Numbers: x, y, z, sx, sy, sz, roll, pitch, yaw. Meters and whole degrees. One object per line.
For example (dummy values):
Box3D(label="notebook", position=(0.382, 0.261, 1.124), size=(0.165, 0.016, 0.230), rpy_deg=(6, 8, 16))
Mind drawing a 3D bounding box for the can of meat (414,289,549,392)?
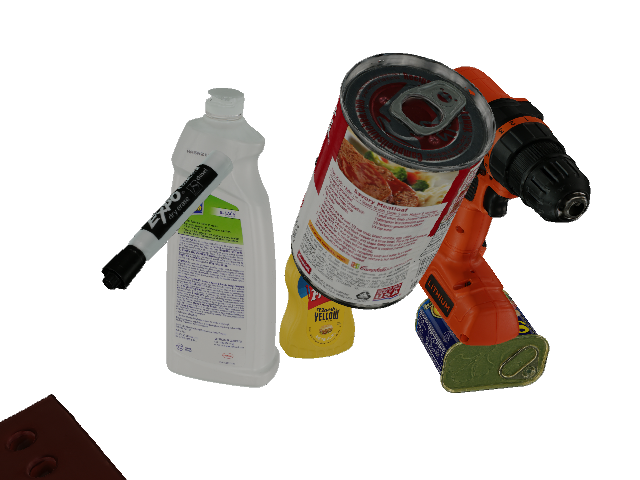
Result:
Box3D(label="can of meat", position=(0.146, 0.090, 0.989), size=(0.102, 0.057, 0.084), rpy_deg=(-4, 31, -15))

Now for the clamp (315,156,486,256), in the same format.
Box3D(label="clamp", position=(0.102, -0.047, 1.193), size=(0.164, 0.210, 0.036), rpy_deg=(-15, -37, -27))

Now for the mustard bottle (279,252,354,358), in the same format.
Box3D(label="mustard bottle", position=(0.002, 0.053, 1.345), size=(0.096, 0.192, 0.058), rpy_deg=(-5, 26, -20))

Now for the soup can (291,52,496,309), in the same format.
Box3D(label="soup can", position=(0.030, -0.024, 0.482), size=(0.068, 0.068, 0.102), rpy_deg=(0, -38, -17))

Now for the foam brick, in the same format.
Box3D(label="foam brick", position=(-0.126, 0.123, 0.504), size=(0.052, 0.051, 0.078), rpy_deg=(-29, 42, -27))

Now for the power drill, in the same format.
Box3D(label="power drill", position=(0.131, -0.015, 0.802), size=(0.057, 0.188, 0.184), rpy_deg=(-5, 35, -18))

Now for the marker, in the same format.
Box3D(label="marker", position=(-0.097, -0.013, 0.678), size=(0.020, 0.020, 0.121), rpy_deg=(0, 42, 45))

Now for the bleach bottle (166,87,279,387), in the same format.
Box3D(label="bleach bottle", position=(-0.079, -0.003, 0.906), size=(0.102, 0.251, 0.068), rpy_deg=(8, 22, 8))
